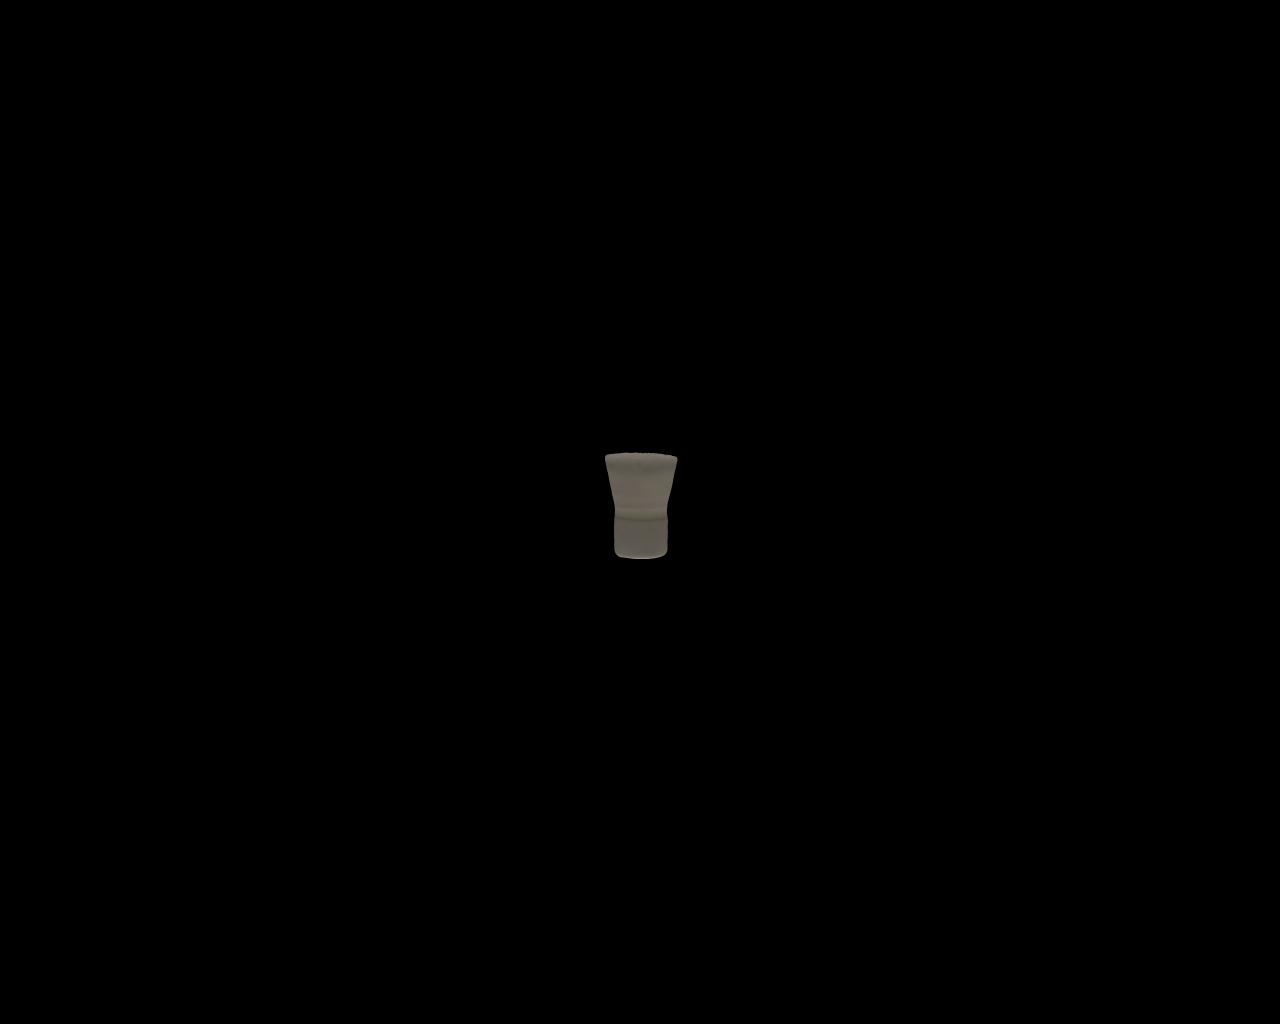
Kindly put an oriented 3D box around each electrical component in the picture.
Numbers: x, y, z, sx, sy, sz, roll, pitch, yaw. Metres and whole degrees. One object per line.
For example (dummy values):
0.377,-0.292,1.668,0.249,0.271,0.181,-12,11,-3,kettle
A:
0.001,-0.003,0.650,0.044,0.065,0.044,0,7,0,electrical component
